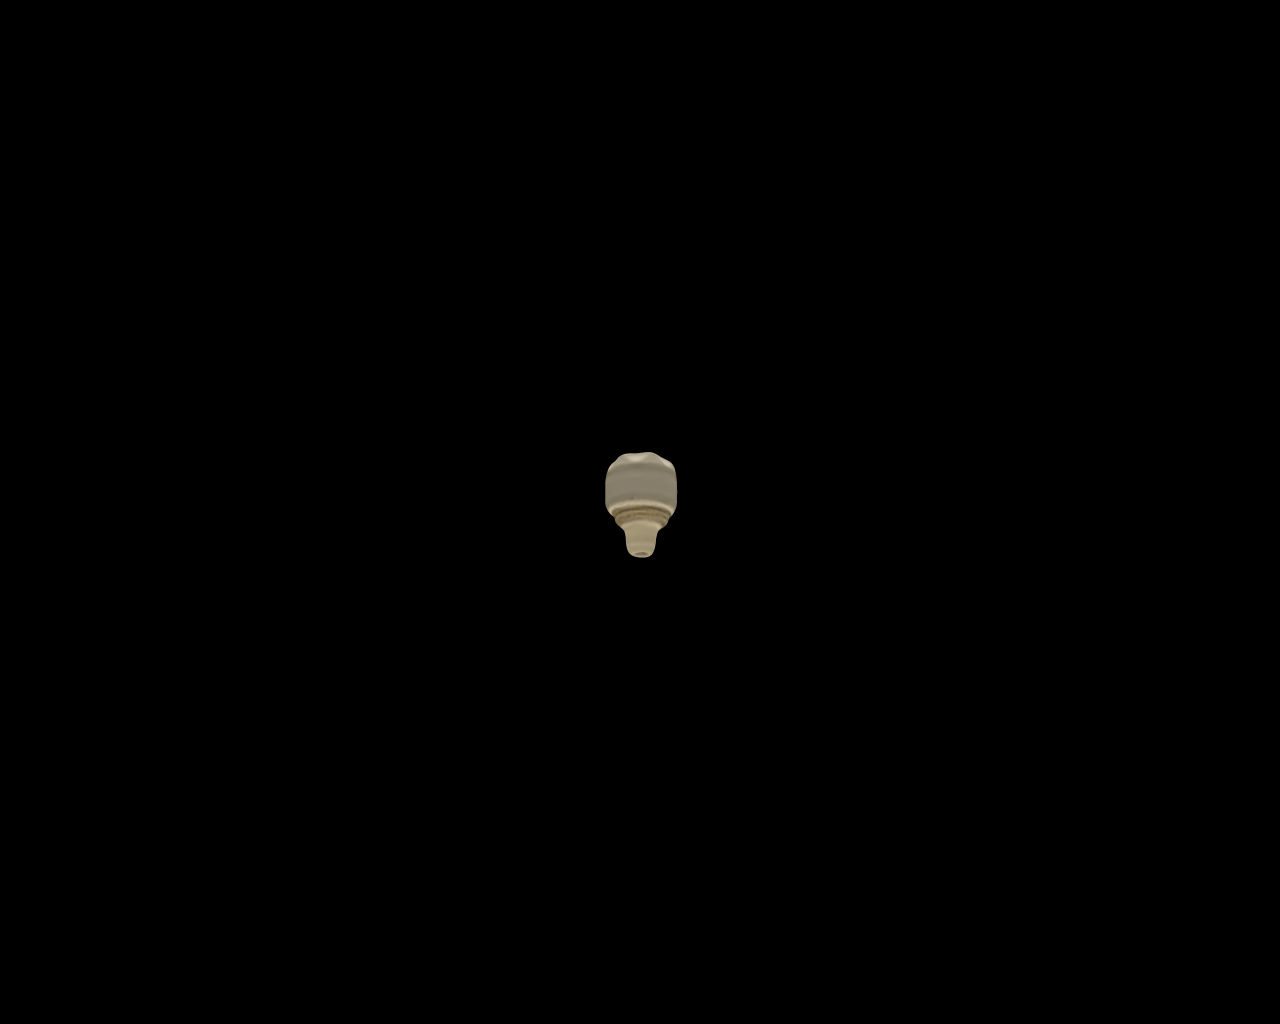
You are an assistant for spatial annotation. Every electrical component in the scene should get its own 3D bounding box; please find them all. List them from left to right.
[{"bbox_3d":[0.001,-0.003,0.650,0.043,0.062,0.043,0,-20,0],"label":"electrical component"}]
